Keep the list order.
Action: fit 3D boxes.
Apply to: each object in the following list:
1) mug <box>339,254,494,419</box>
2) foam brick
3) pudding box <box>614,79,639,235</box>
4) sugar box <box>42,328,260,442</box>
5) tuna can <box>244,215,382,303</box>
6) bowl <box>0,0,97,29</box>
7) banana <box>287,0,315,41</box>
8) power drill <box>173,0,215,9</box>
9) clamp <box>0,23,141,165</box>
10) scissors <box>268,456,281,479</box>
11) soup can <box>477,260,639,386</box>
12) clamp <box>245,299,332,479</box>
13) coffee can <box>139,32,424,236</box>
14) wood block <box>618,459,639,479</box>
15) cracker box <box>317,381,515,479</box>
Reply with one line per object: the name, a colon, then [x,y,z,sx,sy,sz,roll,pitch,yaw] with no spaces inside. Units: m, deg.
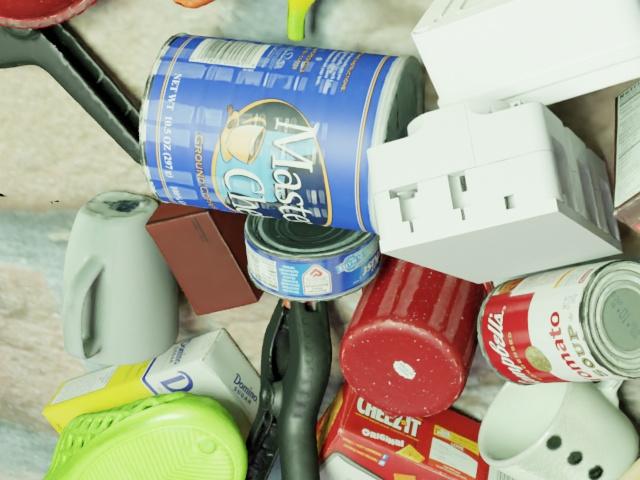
mug: [0.059,0.069,0.696,0.093,0.081,0.117,19,129,7]
foam brick: [-0.070,0.002,0.718,0.053,0.051,0.078,-12,119,27]
pudding box: [0.191,-0.058,0.532,0.039,0.113,0.090,38,129,-13]
sugar box: [-0.125,0.137,0.840,0.177,0.048,0.093,-20,115,33]
tuna can: [-0.004,0.001,0.669,0.086,0.086,0.034,7,125,17]
bowl: [-0.185,-0.195,0.592,0.162,0.055,0.162,6,111,17]
banana: [0.054,-0.166,0.560,0.198,0.037,0.069,-13,132,29]
power drill: [-0.044,-0.222,0.515,0.188,0.057,0.184,-14,117,35]
clamp: [-0.171,-0.151,0.655,0.210,0.036,0.165,24,121,7]
scissors: [-0.016,0.178,0.847,0.202,0.016,0.096,-18,117,31]
soup can: [0.150,0.051,0.630,0.068,0.068,0.102,44,156,-13]
clamp: [-0.018,0.117,0.730,0.039,0.120,0.171,3,103,-31]
coffee can: [-0.019,-0.062,0.618,0.140,0.102,0.103,9,127,15]
wood block: [0.249,0.147,0.610,0.090,0.090,0.206,7,135,-23]
cracker box: [0.052,0.210,0.802,0.164,0.072,0.214,24,130,-5]
